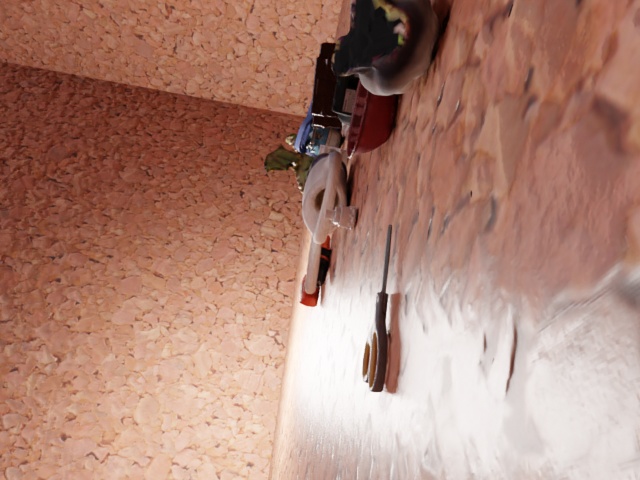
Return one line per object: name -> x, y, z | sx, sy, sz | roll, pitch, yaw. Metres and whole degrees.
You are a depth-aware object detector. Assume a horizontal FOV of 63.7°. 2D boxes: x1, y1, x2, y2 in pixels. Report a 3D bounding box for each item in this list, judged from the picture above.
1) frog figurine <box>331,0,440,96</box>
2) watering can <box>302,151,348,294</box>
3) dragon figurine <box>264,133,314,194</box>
frog figurine -> 0.102, -0.252, 0.646 | 0.161, 0.123, 0.135 | -21, -61, -53
watering can -> 0.004, -0.062, 1.226 | 0.229, 0.104, 0.340 | -86, 8, -59
dragon figurine -> -0.076, -0.229, 1.774 | 0.119, 0.242, 0.421 | 111, 170, -48
